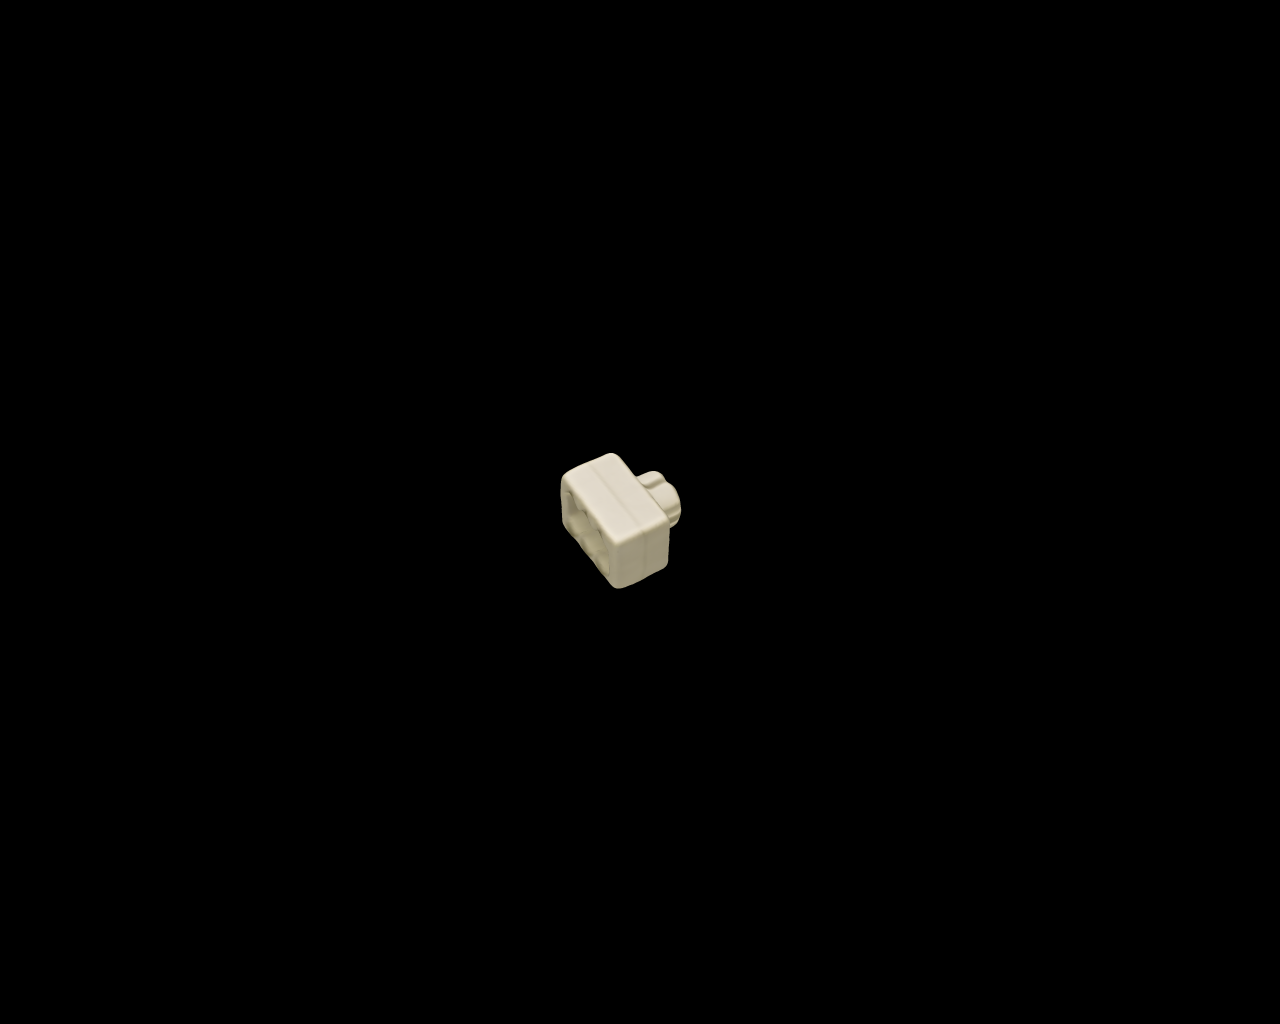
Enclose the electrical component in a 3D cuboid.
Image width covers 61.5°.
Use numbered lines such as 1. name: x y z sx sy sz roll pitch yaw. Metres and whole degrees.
1. electrical component: 0.001 -0.003 0.650 0.077 0.066 0.047 -25 -36 -20
